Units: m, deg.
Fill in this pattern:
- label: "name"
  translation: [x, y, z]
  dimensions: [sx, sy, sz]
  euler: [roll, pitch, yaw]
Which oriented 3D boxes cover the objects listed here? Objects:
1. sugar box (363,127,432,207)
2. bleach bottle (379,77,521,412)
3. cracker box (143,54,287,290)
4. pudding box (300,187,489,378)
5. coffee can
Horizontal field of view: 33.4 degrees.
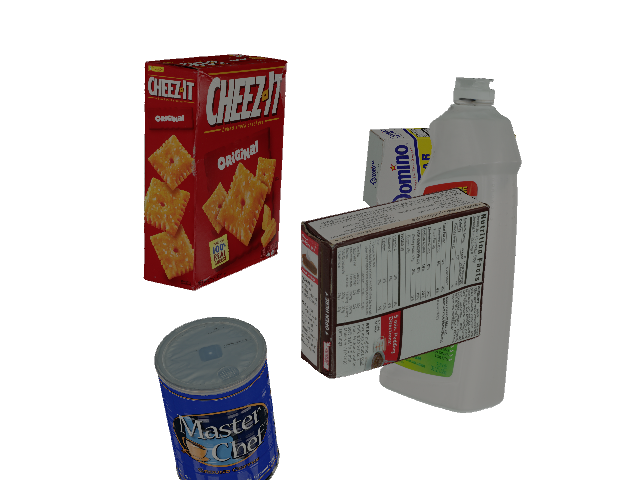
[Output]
- label: "sugar box"
  translation: [0.142, -0.088, 1.280]
  dimensions: [0.176, 0.093, 0.048]
  euler: [-6, 26, -21]
- label: "bleach bottle"
  translation: [0.104, 0.000, 0.830]
  dimensions: [0.067, 0.251, 0.103]
  euler: [-6, 14, -43]
- label: "cracker box"
  translation: [-0.102, -0.074, 1.069]
  dimensions: [0.072, 0.214, 0.163]
  euler: [11, 16, 26]
- label: "pudding box"
  translation: [0.044, 0.024, 0.627]
  dimensions: [0.113, 0.090, 0.039]
  euler: [-14, 27, -29]
- label: "coffee can"
  translation: [-0.095, 0.158, 1.007]
  dimensions: [0.103, 0.140, 0.103]
  euler: [-3, 35, 2]
